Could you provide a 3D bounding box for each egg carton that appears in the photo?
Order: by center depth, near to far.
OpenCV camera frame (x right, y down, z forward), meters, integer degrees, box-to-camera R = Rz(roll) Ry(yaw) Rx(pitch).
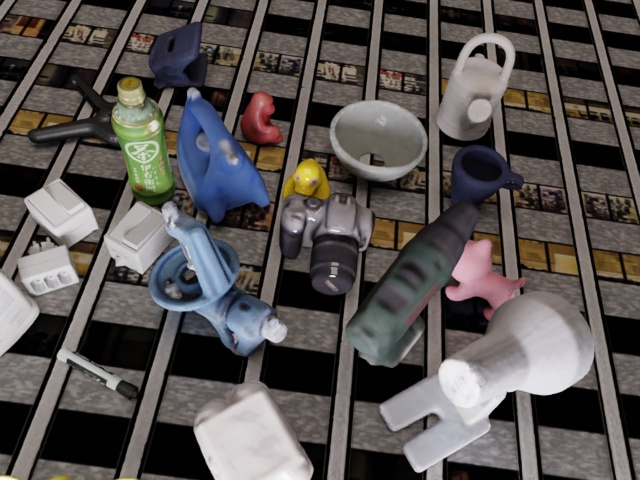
[{"bbox_3d":[-0.083,0.249,0.688,0.107,0.069,0.150,-26,63,-22],"label":"egg carton"}]

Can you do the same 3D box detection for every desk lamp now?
[{"bbox_3d":[0.196,0.169,0.687,0.203,0.213,0.117,-24,62,-20],"label":"desk lamp"}]

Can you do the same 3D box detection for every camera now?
[{"bbox_3d":[0.008,0.003,0.846,0.143,0.101,0.137,7,56,-1],"label":"camera"}]

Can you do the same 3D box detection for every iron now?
[{"bbox_3d":[-0.174,-0.159,0.910,0.119,0.141,0.257,-21,61,-19],"label":"iron"}]

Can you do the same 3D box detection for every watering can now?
[{"bbox_3d":[0.279,-0.271,1.005,0.101,0.194,0.172,-7,57,-11],"label":"watering can"}]

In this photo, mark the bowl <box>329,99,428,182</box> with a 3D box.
[{"bbox_3d":[0.095,-0.157,0.980,0.167,0.075,0.167,3,56,-4],"label":"bowl"}]

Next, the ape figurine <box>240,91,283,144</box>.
[{"bbox_3d":[-0.100,-0.215,0.986,0.076,0.092,0.078,1,56,-6],"label":"ape figurine"}]

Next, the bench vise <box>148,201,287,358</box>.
[{"bbox_3d":[-0.128,0.043,0.731,0.207,0.220,0.121,16,56,5],"label":"bench vise"}]

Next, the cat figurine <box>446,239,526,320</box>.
[{"bbox_3d":[0.234,0.047,0.832,0.127,0.118,0.067,26,57,11],"label":"cat figurine"}]

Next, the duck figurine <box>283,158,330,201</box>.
[{"bbox_3d":[-0.019,-0.095,0.917,0.077,0.086,0.104,14,56,3],"label":"duck figurine"}]

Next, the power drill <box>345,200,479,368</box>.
[{"bbox_3d":[0.113,0.074,0.745,0.075,0.208,0.230,35,59,16],"label":"power drill"}]

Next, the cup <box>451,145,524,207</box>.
[{"bbox_3d":[0.266,-0.091,0.943,0.117,0.095,0.092,17,56,5],"label":"cup"}]

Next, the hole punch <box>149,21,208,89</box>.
[{"bbox_3d":[-0.262,-0.342,1.053,0.101,0.091,0.108,1,56,-6],"label":"hole punch"}]
